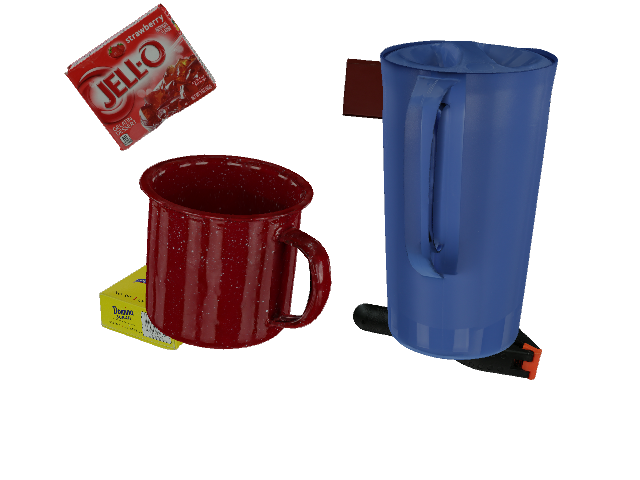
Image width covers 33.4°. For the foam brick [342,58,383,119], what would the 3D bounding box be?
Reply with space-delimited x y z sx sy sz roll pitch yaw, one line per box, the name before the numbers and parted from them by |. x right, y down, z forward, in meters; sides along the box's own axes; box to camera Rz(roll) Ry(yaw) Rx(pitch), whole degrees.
foam brick | 0.061 -0.143 1.015 0.078 0.051 0.053 6 14 3

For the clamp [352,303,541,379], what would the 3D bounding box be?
clamp | 0.129 0.079 0.993 0.172 0.039 0.120 21 32 22

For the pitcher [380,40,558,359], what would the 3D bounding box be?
pitcher | 0.106 -0.030 0.837 0.149 0.243 0.145 -7 21 -20

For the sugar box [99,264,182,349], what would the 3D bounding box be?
sugar box | -0.134 0.046 1.098 0.093 0.048 0.176 15 32 26

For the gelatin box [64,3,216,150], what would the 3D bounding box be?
gelatin box | -0.135 -0.122 0.802 0.089 0.073 0.030 -33 20 5

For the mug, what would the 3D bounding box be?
mug | -0.044 0.010 0.580 0.117 0.081 0.093 20 27 28
